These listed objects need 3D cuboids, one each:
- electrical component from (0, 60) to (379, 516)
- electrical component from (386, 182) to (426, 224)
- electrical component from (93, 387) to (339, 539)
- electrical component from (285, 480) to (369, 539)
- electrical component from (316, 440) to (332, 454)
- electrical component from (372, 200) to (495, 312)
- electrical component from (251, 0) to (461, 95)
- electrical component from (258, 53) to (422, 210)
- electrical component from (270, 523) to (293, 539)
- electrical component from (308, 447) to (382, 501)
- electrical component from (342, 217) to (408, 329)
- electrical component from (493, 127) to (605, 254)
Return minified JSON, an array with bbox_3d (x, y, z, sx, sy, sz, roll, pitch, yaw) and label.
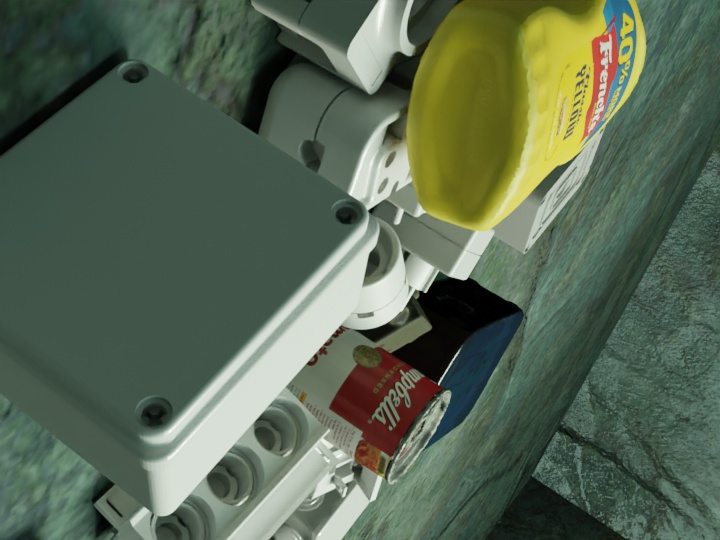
[{"bbox_3d":[-0.069,0.002,0.347,0.108,0.109,0.056,-48,163,-30],"label":"electrical component"},{"bbox_3d":[0.035,-0.060,0.633,0.083,0.047,0.075,-41,157,-44],"label":"electrical component"},{"bbox_3d":[-0.080,0.121,0.598,0.121,0.078,0.063,-44,180,-39],"label":"electrical component"},{"bbox_3d":[-0.028,0.188,0.890,0.099,0.048,0.099,-48,161,-28],"label":"electrical component"},{"bbox_3d":[-0.052,0.120,0.721,0.065,0.044,0.044,-40,156,-34],"label":"electrical component"},{"bbox_3d":[0.036,-0.011,0.689,0.076,0.066,0.047,-59,163,6],"label":"electrical component"},{"bbox_3d":[0.009,-0.123,0.432,0.089,0.056,0.050,-57,163,-3],"label":"electrical component"},{"bbox_3d":[-0.002,-0.070,0.491,0.095,0.059,0.053,-36,153,-51],"label":"electrical component"},{"bbox_3d":[-0.073,0.211,0.824,0.040,0.040,0.046,-59,168,3],"label":"electrical component"},{"bbox_3d":[-0.020,0.131,0.782,0.064,0.081,0.042,-19,144,-29],"label":"electrical component"},{"bbox_3d":[0.000,0.000,0.630,0.055,0.055,0.047,-51,159,-21],"label":"electrical component"},{"bbox_3d":[0.143,-0.080,0.882,0.113,0.057,0.078,-47,160,-31],"label":"electrical component"}]
